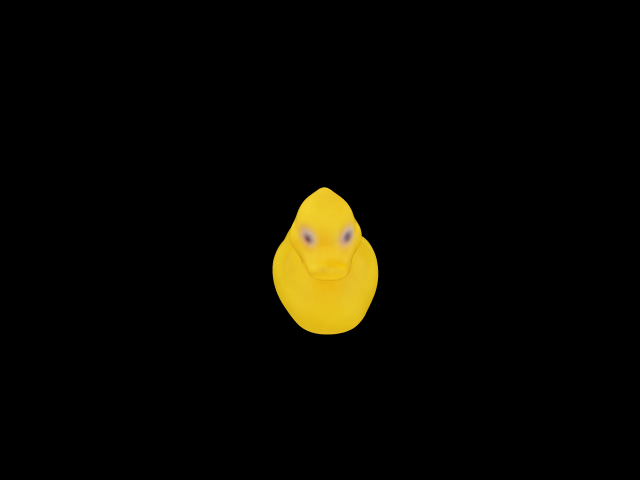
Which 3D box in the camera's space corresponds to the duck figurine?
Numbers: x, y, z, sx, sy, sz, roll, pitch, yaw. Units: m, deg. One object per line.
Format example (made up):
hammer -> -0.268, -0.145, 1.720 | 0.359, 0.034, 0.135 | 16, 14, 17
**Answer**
duck figurine -> 0.004, 0.001, 0.400 | 0.077, 0.086, 0.104 | -2, 47, -2
